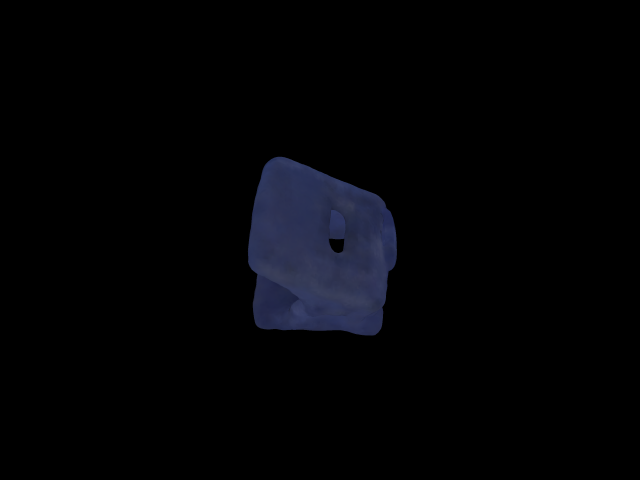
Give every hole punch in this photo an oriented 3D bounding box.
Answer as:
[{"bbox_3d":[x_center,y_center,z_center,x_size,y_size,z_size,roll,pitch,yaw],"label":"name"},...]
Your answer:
[{"bbox_3d":[0.004,0.001,0.400,0.101,0.091,0.108,2,50,2],"label":"hole punch"}]
